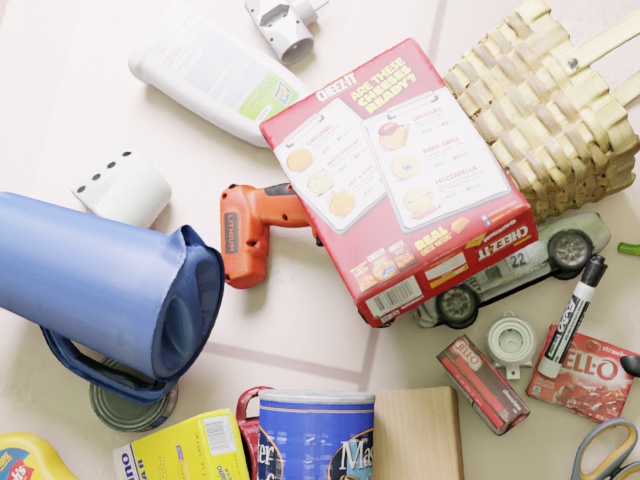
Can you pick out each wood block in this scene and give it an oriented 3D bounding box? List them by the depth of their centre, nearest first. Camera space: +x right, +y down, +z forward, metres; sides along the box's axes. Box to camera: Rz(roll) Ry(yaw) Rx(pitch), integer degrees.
[{"bbox_3d":[0.089,0.243,0.984,0.091,0.090,0.206,-6,78,10],"label":"wood block"}]

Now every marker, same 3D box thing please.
[{"bbox_3d":[0.232,0.069,0.979,0.020,0.020,0.121,25,102,15],"label":"marker"}]

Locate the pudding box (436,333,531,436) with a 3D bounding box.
[{"bbox_3d":[0.151,0.135,0.982,0.039,0.113,0.090,-39,75,-1],"label":"pudding box"}]

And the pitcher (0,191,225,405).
[{"bbox_3d":[-0.224,0.046,1.021,0.243,0.145,0.149,18,68,19],"label":"pitcher"}]

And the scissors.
[{"bbox_3d":[0.241,0.256,0.988,0.096,0.016,0.202,32,99,-2],"label":"scissors"}]

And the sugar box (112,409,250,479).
[{"bbox_3d":[-0.133,0.224,1.001,0.177,0.048,0.093,-29,69,45],"label":"sugar box"}]

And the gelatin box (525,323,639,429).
[{"bbox_3d":[0.248,0.128,1.008,0.089,0.030,0.073,20,82,14],"label":"gelatin box"}]

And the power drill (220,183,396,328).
[{"bbox_3d":[-0.007,0.001,1.044,0.188,0.057,0.184,-9,76,27],"label":"power drill"}]

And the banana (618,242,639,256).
[{"bbox_3d":[0.376,-0.043,1.016,0.070,0.037,0.198,44,89,14],"label":"banana"}]

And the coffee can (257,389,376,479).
[{"bbox_3d":[-0.005,0.202,0.925,0.103,0.102,0.140,1,84,11],"label":"coffee can"}]

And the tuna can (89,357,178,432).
[{"bbox_3d":[-0.188,0.153,1.086,0.086,0.033,0.086,-2,78,10],"label":"tuna can"}]

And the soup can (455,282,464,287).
[{"bbox_3d":[0.116,-0.017,0.981,0.068,0.068,0.102,17,71,14],"label":"soup can"}]

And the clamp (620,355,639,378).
[{"bbox_3d":[0.373,0.112,0.979,0.171,0.039,0.120,33,80,3],"label":"clamp"}]

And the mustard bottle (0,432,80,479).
[{"bbox_3d":[-0.294,0.250,1.072,0.192,0.058,0.096,38,99,16],"label":"mustard bottle"}]

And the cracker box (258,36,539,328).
[{"bbox_3d":[0.065,-0.052,0.934,0.164,0.072,0.214,-30,57,2],"label":"cracker box"}]

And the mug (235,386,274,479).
[{"bbox_3d":[-0.056,0.196,1.009,0.093,0.081,0.117,3,93,51],"label":"mug"}]

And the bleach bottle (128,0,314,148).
[{"bbox_3d":[-0.075,-0.145,1.114,0.251,0.068,0.102,37,88,13],"label":"bleach bottle"}]
